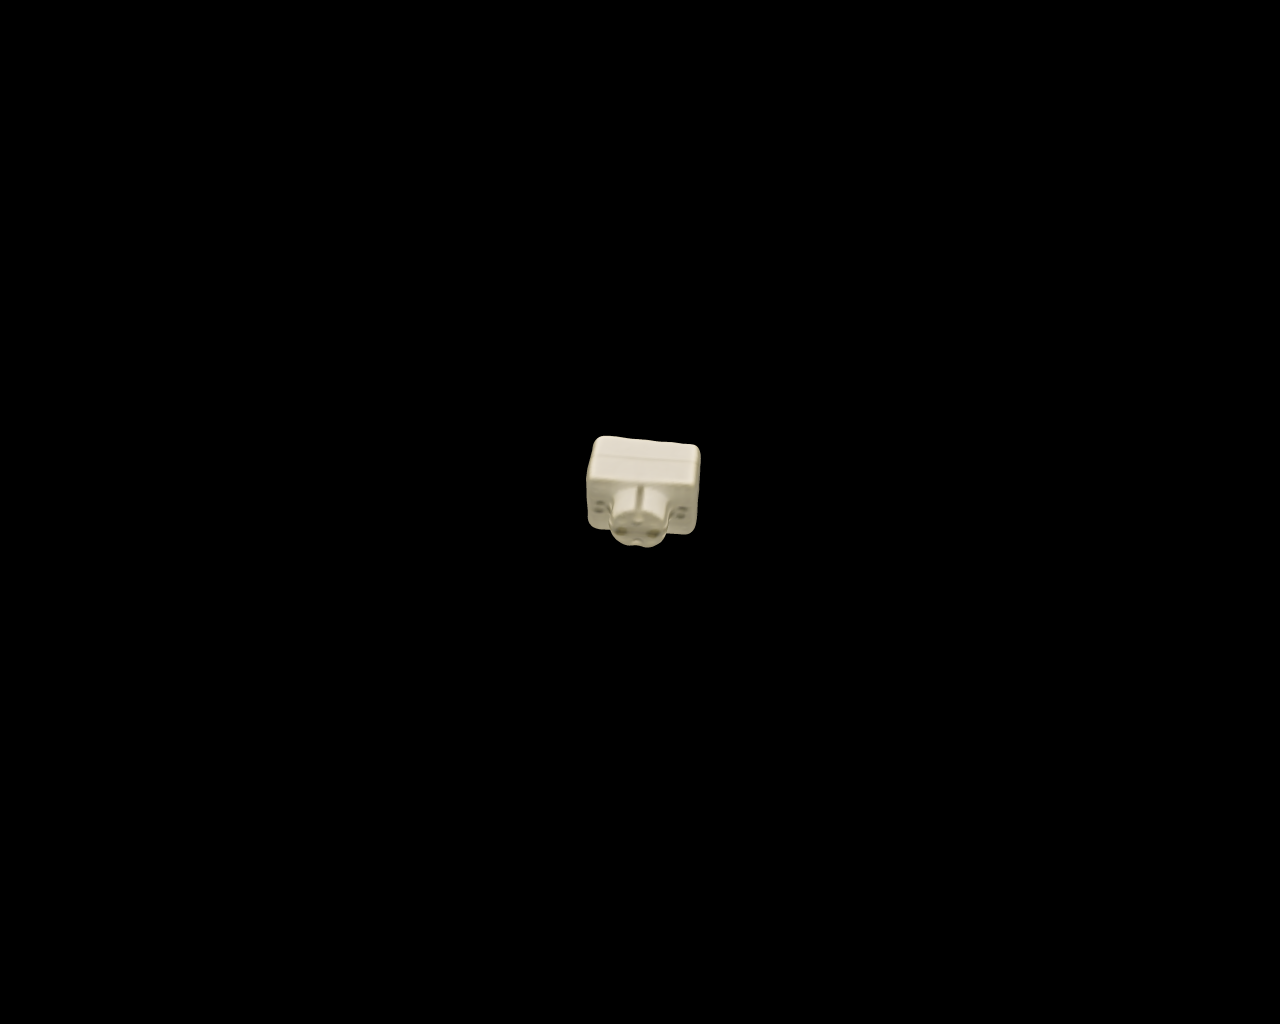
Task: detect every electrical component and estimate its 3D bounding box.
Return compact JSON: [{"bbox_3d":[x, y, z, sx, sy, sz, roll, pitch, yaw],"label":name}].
[{"bbox_3d":[0.001,-0.003,0.650,0.066,0.077,0.047,4,-43,4],"label":"electrical component"}]
